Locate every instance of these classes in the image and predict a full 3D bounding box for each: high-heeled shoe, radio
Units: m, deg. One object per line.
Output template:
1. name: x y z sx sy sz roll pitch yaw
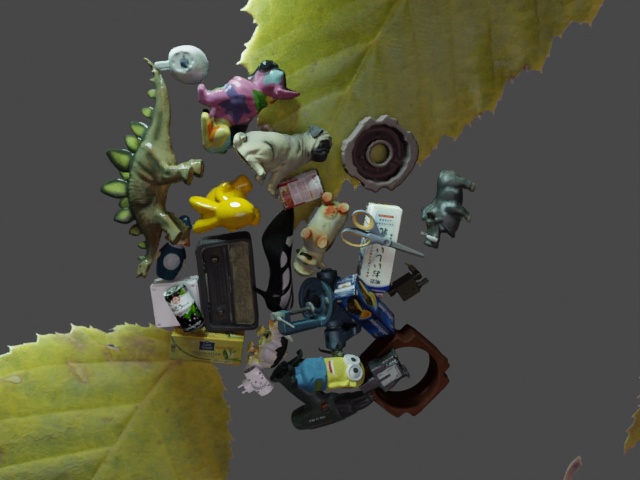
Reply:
1. high-heeled shoe: -0.078 0.053 1.291 0.145 0.086 0.248 30 80 -47
2. radio: -0.218 0.100 1.275 0.131 0.073 0.229 -5 104 -5

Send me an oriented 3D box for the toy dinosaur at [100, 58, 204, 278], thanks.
1. toy dinosaur: -0.364 -0.150 1.172 0.199 0.105 0.471 12 91 2

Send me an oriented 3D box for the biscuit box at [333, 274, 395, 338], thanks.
1. biscuit box: 0.110 0.162 1.286 0.063 0.059 0.202 -19 135 29

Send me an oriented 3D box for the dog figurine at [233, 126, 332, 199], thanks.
1. dog figurine: -0.078 -0.211 1.171 0.190 0.121 0.172 -41 145 -5

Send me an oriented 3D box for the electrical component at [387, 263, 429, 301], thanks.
1. electrical component: 0.213 0.106 1.340 0.102 0.045 0.078 -37 133 7

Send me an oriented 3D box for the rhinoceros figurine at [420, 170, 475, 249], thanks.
1. rhinoceros figurine: 0.301 -0.071 1.287 0.112 0.073 0.190 10 103 -10

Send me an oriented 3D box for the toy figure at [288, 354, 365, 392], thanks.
1. toy figure: 0.016 0.311 1.255 0.180 0.089 0.082 -5 75 -9

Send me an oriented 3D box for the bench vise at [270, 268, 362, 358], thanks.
1. bench vise: -0.014 0.185 1.271 0.240 0.129 0.223 -7 100 -42

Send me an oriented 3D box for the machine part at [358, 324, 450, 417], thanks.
1. machine part: 0.211 0.332 1.375 0.201 0.087 0.201 40 98 -15

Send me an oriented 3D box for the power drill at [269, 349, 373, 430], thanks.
1. power drill: -0.009 0.372 1.344 0.232 0.086 0.207 -36 106 27

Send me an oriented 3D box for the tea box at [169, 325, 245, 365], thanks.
1. tea box: -0.269 0.246 1.295 0.170 0.098 0.068 5 105 -9

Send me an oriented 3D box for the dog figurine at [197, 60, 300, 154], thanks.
1. dog figurine: -0.154 -0.287 1.168 0.219 0.108 0.191 -6 104 -7

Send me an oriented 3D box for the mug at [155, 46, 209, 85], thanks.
1. mug: -0.293 -0.371 1.129 0.110 0.107 0.080 -1 103 -8

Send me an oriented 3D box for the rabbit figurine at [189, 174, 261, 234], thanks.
1. rabbit figurine: -0.201 -0.071 1.172 0.162 0.173 0.121 -8 108 -21

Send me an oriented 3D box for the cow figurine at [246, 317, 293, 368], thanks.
1. cow figurine: -0.109 0.249 1.308 0.098 0.068 0.167 21 124 -21

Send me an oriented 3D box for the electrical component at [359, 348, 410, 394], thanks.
1. electrical component: 0.149 0.325 1.297 0.119 0.048 0.074 -34 105 4

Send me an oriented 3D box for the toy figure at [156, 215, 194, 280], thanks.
1. toy figure: -0.336 0.017 1.253 0.064 0.058 0.154 11 104 -48

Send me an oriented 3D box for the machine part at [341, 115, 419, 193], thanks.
1. machine part: 0.137 -0.200 1.246 0.179 0.056 0.179 -2 104 -7

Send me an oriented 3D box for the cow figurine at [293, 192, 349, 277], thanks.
1. cow figurine: -0.003 -0.004 1.255 0.086 0.127 0.195 28 83 10
